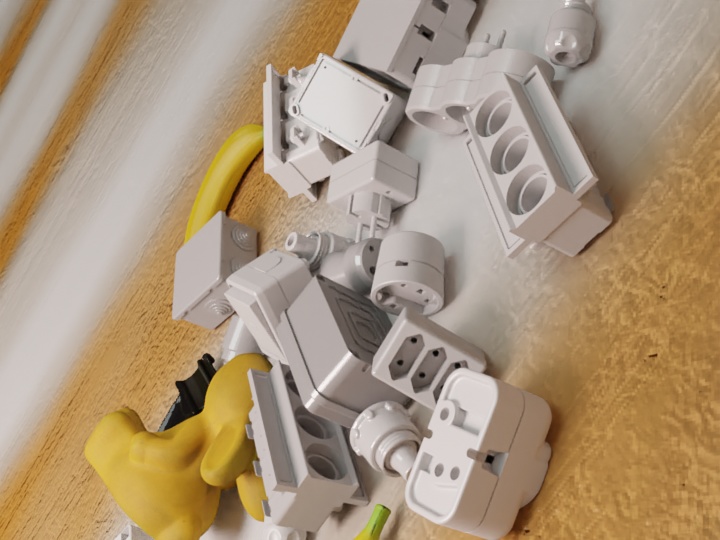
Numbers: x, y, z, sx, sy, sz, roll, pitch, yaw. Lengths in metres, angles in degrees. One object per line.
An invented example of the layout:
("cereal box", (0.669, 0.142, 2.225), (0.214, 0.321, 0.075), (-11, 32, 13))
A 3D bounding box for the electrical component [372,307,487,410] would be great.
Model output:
("electrical component", (0.049, 0.061, 0.764), (0.047, 0.066, 0.076), (-59, 3, 11))

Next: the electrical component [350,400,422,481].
("electrical component", (0.025, 0.127, 0.768), (0.048, 0.048, 0.062), (-59, 39, 11))

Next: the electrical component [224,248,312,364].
("electrical component", (-0.066, 0.040, 0.916), (0.061, 0.096, 0.062), (-34, 26, -21))

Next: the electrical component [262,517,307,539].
("electrical component", (-0.059, 0.192, 0.857), (0.035, 0.035, 0.061), (-34, 41, 40))

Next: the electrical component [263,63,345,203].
("electrical component", (-0.055, -0.138, 1.043), (0.063, 0.078, 0.121), (-22, 49, 21))

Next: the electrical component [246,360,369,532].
("electrical component", (-0.048, 0.138, 0.838), (0.063, 0.079, 0.121), (-57, 32, 27))

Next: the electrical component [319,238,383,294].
("electrical component", (0.000, 0.000, 0.888), (0.055, 0.045, 0.045), (-20, 53, 49))

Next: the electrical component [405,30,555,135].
("electrical component", (0.096, -0.153, 0.839), (0.138, 0.052, 0.073), (3, 72, 56))

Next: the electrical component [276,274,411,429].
("electrical component", (-0.011, 0.066, 0.830), (0.057, 0.078, 0.113), (-51, 34, 18))

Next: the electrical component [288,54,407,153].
("electrical component", (-0.013, -0.147, 0.959), (0.096, 0.061, 0.061), (32, 99, 16))

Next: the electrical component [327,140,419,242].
("electrical component", (0.009, -0.058, 0.911), (0.066, 0.047, 0.076), (-23, 52, 48))

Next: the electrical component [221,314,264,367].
("electrical component", (-0.110, 0.077, 1.004), (0.040, 0.040, 0.078), (8, 77, 57))

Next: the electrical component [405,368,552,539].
("electrical component", (0.078, 0.117, 0.679), (0.054, 0.059, 0.095), (14, 81, 58))

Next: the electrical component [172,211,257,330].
("electrical component", (-0.147, 0.003, 1.100), (0.100, 0.048, 0.099), (-38, 41, 37))

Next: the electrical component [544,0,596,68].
("electrical component", (0.156, -0.181, 0.788), (0.035, 0.035, 0.061), (-13, 57, 52))

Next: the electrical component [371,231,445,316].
("electrical component", (0.038, 0.003, 0.822), (0.055, 0.055, 0.047), (-28, 44, 45))

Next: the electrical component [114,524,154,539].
("electrical component", (-0.214, 0.308, 0.974), (0.108, 0.056, 0.108), (-47, 33, 22))

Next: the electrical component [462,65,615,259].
("electrical component", (0.122, -0.070, 0.735), (0.078, 0.063, 0.121), (-46, 38, 29))

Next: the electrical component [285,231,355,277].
("electrical component", (-0.035, -0.014, 0.933), (0.048, 0.062, 0.048), (-34, 43, 40))

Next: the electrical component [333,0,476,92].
("electrical component", (0.063, -0.252, 0.948), (0.105, 0.060, 0.186), (32, 97, 58))
